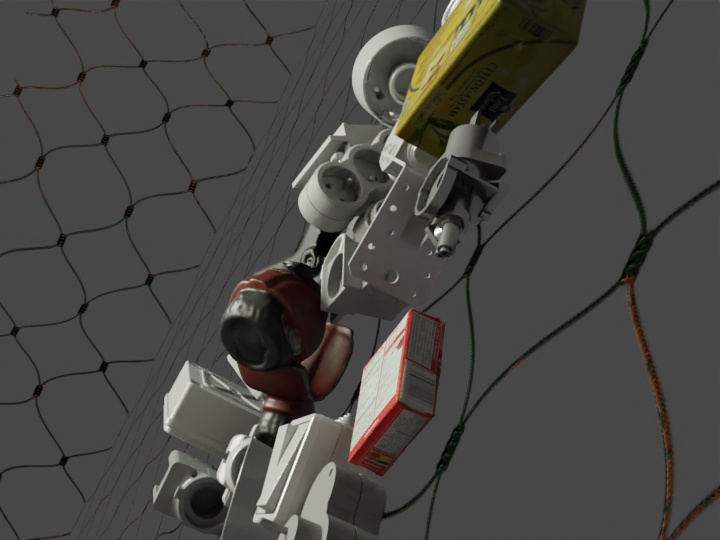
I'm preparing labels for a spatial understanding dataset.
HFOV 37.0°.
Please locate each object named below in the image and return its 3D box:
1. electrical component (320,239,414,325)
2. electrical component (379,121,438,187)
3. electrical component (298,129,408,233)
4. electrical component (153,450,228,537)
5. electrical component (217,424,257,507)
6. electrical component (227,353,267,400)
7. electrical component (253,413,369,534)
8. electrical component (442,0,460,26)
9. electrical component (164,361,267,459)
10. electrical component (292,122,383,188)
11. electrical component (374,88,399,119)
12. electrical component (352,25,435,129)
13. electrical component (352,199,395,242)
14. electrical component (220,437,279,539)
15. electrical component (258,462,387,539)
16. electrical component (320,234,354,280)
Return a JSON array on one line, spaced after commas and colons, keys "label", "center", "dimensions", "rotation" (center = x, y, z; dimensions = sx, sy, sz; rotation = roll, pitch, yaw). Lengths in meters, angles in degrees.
[{"label": "electrical component", "center": [0.007, 0.010, 0.852], "dimensions": [0.081, 0.064, 0.042], "rotation": [132, 145, -53]}, {"label": "electrical component", "center": [0.055, -0.106, 0.918], "dimensions": [0.080, 0.051, 0.080], "rotation": [-59, 13, 23]}, {"label": "electrical component", "center": [-0.004, -0.074, 0.993], "dimensions": [0.138, 0.052, 0.073], "rotation": [-34, -11, -41]}, {"label": "electrical component", "center": [-0.145, 0.214, 1.015], "dimensions": [0.050, 0.089, 0.056], "rotation": [-64, 12, -1]}, {"label": "electrical component", "center": [-0.093, 0.176, 0.953], "dimensions": [0.078, 0.058, 0.057], "rotation": [-67, 10, -12]}, {"label": "electrical component", "center": [-0.069, 0.072, 1.021], "dimensions": [0.062, 0.061, 0.096], "rotation": [-15, -29, -50]}, {"label": "electrical component", "center": [-0.032, 0.142, 0.758], "dimensions": [0.096, 0.061, 0.062], "rotation": [-69, 13, -19]}, {"label": "electrical component", "center": [0.116, -0.224, 0.883], "dimensions": [0.095, 0.059, 0.053], "rotation": [-57, 14, 31]}, {"label": "electrical component", "center": [-0.139, 0.147, 1.083], "dimensions": [0.056, 0.109, 0.109], "rotation": [-61, 12, 1]}, {"label": "electrical component", "center": [-0.014, -0.103, 1.156], "dimensions": [0.121, 0.079, 0.063], "rotation": [138, 126, -60]}, {"label": "electrical component", "center": [0.041, -0.175, 1.089], "dimensions": [0.048, 0.062, 0.048], "rotation": [-59, 14, 24]}, {"label": "electrical component", "center": [0.043, -0.181, 1.021], "dimensions": [0.099, 0.099, 0.064], "rotation": [-60, 19, 17]}, {"label": "electrical component", "center": [0.023, -0.041, 0.940], "dimensions": [0.062, 0.043, 0.043], "rotation": [-49, 19, 47]}, {"label": "electrical component", "center": [-0.084, 0.190, 0.866], "dimensions": [0.099, 0.064, 0.099], "rotation": [-59, 13, 23]}, {"label": "electrical component", "center": [-0.030, 0.173, 0.657], "dimensions": [0.052, 0.074, 0.138], "rotation": [-56, 15, 34]}, {"label": "electrical component", "center": [0.000, 0.000, 0.924], "dimensions": [0.045, 0.055, 0.045], "rotation": [-59, 13, 23]}]
